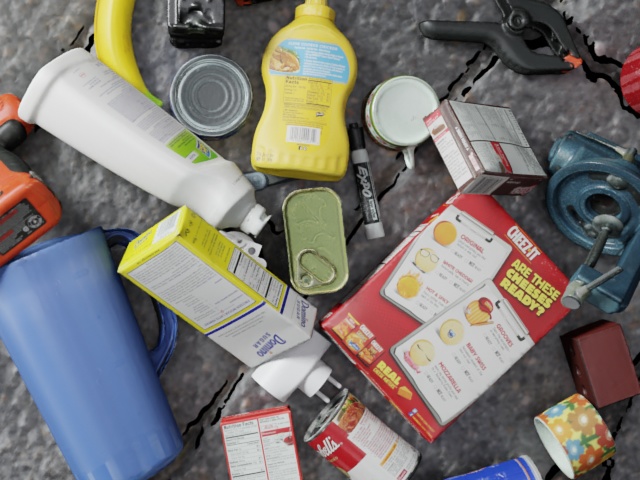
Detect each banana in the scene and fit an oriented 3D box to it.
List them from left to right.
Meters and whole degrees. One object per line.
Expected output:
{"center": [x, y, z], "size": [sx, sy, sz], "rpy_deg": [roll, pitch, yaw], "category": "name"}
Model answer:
{"center": [-0.193, -0.231, 1.078], "size": [0.069, 0.037, 0.198], "rpy_deg": [1, 92, -26], "category": "banana"}

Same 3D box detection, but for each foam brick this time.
{"center": [0.289, 0.128, 1.101], "size": [0.051, 0.053, 0.078], "rpy_deg": [-18, 91, -4], "category": "foam brick"}

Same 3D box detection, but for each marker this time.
{"center": [0.046, -0.061, 1.101], "size": [0.020, 0.020, 0.121], "rpy_deg": [-11, 91, -4], "category": "marker"}

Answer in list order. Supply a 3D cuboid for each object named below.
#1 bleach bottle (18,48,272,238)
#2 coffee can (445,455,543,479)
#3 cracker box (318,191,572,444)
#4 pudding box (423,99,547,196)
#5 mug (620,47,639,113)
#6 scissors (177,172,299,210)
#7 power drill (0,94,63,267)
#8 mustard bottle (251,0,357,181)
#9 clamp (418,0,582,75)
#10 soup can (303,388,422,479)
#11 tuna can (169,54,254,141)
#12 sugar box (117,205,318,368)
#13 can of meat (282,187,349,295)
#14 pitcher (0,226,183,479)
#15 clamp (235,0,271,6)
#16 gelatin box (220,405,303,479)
{"center": [-0.159, -0.082, 1.031], "size": [0.251, 0.102, 0.068], "rpy_deg": [36, 120, -2], "category": "bleach bottle"}
{"center": [0.156, 0.284, 1.066], "size": [0.140, 0.103, 0.103], "rpy_deg": [-15, 91, -4], "category": "coffee can"}
{"center": [0.129, 0.071, 1.081], "size": [0.213, 0.072, 0.164], "rpy_deg": [-43, 93, -4], "category": "cracker box"}
{"center": [0.165, -0.091, 1.057], "size": [0.039, 0.113, 0.090], "rpy_deg": [-41, 63, 35], "category": "pudding box"}
{"center": [0.369, -0.175, 1.093], "size": [0.117, 0.081, 0.093], "rpy_deg": [-34, 92, -4], "category": "mug"}
{"center": [-0.073, -0.041, 1.094], "size": [0.201, 0.016, 0.096], "rpy_deg": [3, 90, -4], "category": "scissors"}
{"center": [-0.332, -0.044, 1.001], "size": [0.184, 0.188, 0.057], "rpy_deg": [-39, 135, -4], "category": "power drill"}
{"center": [-0.012, -0.159, 1.072], "size": [0.096, 0.058, 0.191], "rpy_deg": [6, 83, -3], "category": "mustard bottle"}
{"center": [0.188, -0.218, 1.101], "size": [0.171, 0.039, 0.120], "rpy_deg": [40, 88, -3], "category": "clamp"}
{"center": [0.043, 0.208, 1.076], "size": [0.102, 0.068, 0.068], "rpy_deg": [40, 87, -4], "category": "soup can"}
{"center": [-0.110, -0.145, 1.083], "size": [0.086, 0.034, 0.086], "rpy_deg": [0, 90, -4], "category": "tuna can"}
{"center": [-0.096, 0.049, 1.029], "size": [0.176, 0.094, 0.048], "rpy_deg": [38, 43, -27], "category": "sugar box"}
{"center": [-0.007, 0.001, 1.064], "size": [0.057, 0.084, 0.102], "rpy_deg": [-7, 90, -4], "category": "can of meat"}
{"center": [-0.217, 0.112, 1.035], "size": [0.149, 0.145, 0.243], "rpy_deg": [-22, 95, 15], "category": "pitcher"}
{"center": [-0.005, -0.313, 1.088], "size": [0.164, 0.036, 0.210], "rpy_deg": [36, 85, 1], "category": "clamp"}
{"center": [-0.059, 0.219, 1.088], "size": [0.073, 0.030, 0.089], "rpy_deg": [-10, 91, -3], "category": "gelatin box"}
